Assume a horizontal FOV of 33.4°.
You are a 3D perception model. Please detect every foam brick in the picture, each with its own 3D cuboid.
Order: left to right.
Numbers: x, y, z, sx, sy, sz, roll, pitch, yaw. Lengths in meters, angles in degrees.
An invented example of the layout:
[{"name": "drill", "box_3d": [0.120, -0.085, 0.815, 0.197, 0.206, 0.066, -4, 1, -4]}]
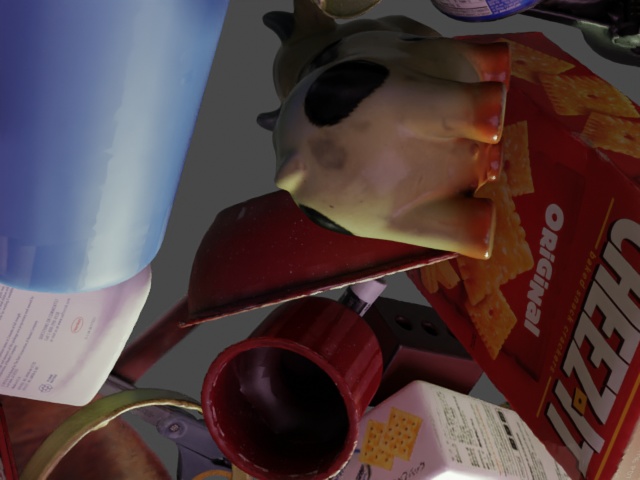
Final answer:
[{"name": "foam brick", "box_3d": [0.059, 0.076, 0.691, 0.078, 0.053, 0.051, 13, 118, -34]}]

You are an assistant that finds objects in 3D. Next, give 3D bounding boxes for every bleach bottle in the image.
[{"name": "bleach bottle", "box_3d": [-0.214, 0.013, 0.503, 0.250, 0.068, 0.103, 15, 116, -32]}]

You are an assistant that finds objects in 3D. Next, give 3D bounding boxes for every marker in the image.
[{"name": "marker", "box_3d": [0.000, 0.068, 0.678, 0.020, 0.020, 0.121, 23, 112, -37]}]

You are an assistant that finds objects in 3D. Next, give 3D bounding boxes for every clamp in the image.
[{"name": "clamp", "box_3d": [0.174, -0.125, 0.567, 0.171, 0.120, 0.039, 10, 87, -38]}]

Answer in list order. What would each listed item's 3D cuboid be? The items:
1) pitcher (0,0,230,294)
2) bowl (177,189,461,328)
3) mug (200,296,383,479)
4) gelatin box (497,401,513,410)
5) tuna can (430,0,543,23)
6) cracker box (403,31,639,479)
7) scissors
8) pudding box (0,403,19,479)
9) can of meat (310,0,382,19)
[{"name": "pitcher", "box_3d": [-0.106, -0.097, 0.427, 0.149, 0.145, 0.243, 8, 125, -14]}, {"name": "bowl", "box_3d": [-0.004, 0.001, 0.567, 0.162, 0.162, 0.055, -14, 88, -16]}, {"name": "mug", "box_3d": [-0.012, 0.094, 0.628, 0.093, 0.081, 0.117, 8, 112, 16]}, {"name": "gelatin box", "box_3d": [0.141, 0.171, 0.798, 0.073, 0.030, 0.089, -28, 105, -5]}, {"name": "tuna can", "box_3d": [0.085, -0.146, 0.514, 0.086, 0.086, 0.033, -38, 133, 4]}, {"name": "cracker box", "box_3d": [0.130, 0.008, 0.566, 0.072, 0.214, 0.164, -8, 127, -24]}, {"name": "scissors", "box_3d": [-0.098, 0.132, 0.680, 0.201, 0.016, 0.096, 22, 113, -36]}, {"name": "pudding box", "box_3d": [-0.219, 0.142, 0.578, 0.113, 0.090, 0.039, -36, 133, 3]}, {"name": "can of meat", "box_3d": [0.015, -0.156, 0.473, 0.102, 0.084, 0.057, -44, 131, 10]}]
